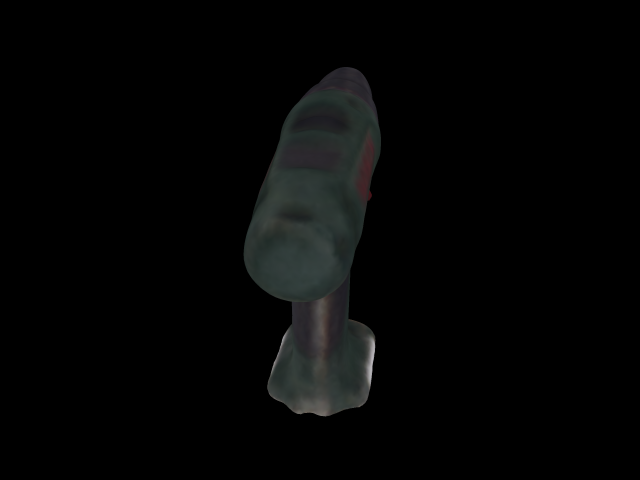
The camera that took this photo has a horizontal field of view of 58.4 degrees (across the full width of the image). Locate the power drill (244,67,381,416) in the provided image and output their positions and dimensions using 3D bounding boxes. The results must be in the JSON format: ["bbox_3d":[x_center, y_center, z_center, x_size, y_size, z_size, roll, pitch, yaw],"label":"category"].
[{"bbox_3d":[0.004,0.001,0.400,0.075,0.208,0.229,3,26,7],"label":"power drill"}]
